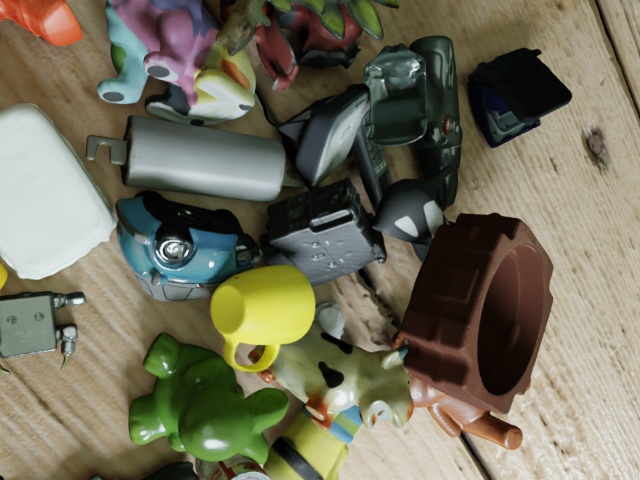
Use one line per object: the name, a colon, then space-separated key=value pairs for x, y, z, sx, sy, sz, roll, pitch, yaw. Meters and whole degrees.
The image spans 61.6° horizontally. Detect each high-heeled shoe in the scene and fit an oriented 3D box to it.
high-heeled shoe: x=0.128 y=0.016 z=0.682 sx=0.145 sy=0.086 sz=0.248 roll=-42 pitch=139 yaw=-27

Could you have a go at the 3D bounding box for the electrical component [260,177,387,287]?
electrical component: x=-0.001 y=-0.002 z=0.637 sx=0.114 sy=0.134 sz=0.058 roll=50 pitch=27 yaw=-45

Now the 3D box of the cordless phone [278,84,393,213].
cordless phone: x=0.040 y=-0.086 z=0.660 sx=0.146 sy=0.089 sz=0.184 roll=-48 pitch=122 yaw=-50

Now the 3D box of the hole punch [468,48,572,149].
hole punch: x=0.284 y=-0.209 z=0.796 sx=0.142 sy=0.092 sz=0.116 roll=-27 pitch=75 yaw=-19

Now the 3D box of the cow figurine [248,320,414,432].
cow figurine: x=0.024 y=0.155 z=0.638 sx=0.127 sy=0.195 sz=0.085 roll=-49 pitch=149 yaw=-21

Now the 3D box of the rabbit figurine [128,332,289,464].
rabbit figurine: x=-0.118 y=0.189 z=0.571 sx=0.159 sy=0.170 sz=0.121 roll=27 pitch=82 yaw=-24

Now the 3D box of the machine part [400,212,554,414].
machine part: x=0.187 y=0.084 z=0.623 sx=0.201 sy=0.087 sz=0.201 roll=36 pitch=71 yaw=-43

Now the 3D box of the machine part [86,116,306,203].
machine part: x=-0.129 y=-0.088 z=0.600 sx=0.243 sy=0.079 sz=0.079 roll=5 pitch=91 yaw=-25

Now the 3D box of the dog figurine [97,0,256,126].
dog figurine: x=-0.154 y=-0.247 z=0.559 sx=0.191 sy=0.109 sz=0.219 roll=8 pitch=75 yaw=-50

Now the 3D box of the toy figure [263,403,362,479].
toy figure: x=-0.001 y=0.241 z=0.682 sx=0.089 sy=0.082 sz=0.180 roll=38 pitch=80 yaw=-22

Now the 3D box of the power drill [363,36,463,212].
power drill: x=0.132 y=-0.148 z=0.678 sx=0.207 sy=0.086 sz=0.231 roll=-9 pitch=98 yaw=-55

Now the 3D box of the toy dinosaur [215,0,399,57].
toy dinosaur: x=0.019 y=-0.327 z=0.590 sx=0.198 sy=0.105 sz=0.471 roll=32 pitch=55 yaw=-10

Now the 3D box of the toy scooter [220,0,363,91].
toy scooter: x=-0.021 y=-0.235 z=0.629 sx=0.184 sy=0.075 sz=0.135 roll=-7 pitch=74 yaw=-24

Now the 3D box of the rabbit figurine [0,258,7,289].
rabbit figurine: x=-0.376 y=0.021 z=0.472 sx=0.173 sy=0.122 sz=0.162 roll=38 pitch=79 yaw=-42

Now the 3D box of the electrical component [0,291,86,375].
electrical component: x=-0.295 y=0.093 z=0.549 sx=0.102 sy=0.045 sz=0.078 roll=1 pitch=94 yaw=-26

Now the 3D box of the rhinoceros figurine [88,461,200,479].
rhinoceros figurine: x=-0.222 y=0.305 z=0.583 sx=0.190 sy=0.073 sz=0.112 roll=-13 pitch=101 yaw=-25

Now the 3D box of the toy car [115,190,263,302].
toy car: x=-0.151 y=0.016 z=0.591 sx=0.161 sy=0.109 sz=0.103 roll=11 pitch=113 yaw=-41

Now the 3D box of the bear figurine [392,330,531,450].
bear figurine: x=0.182 y=0.200 z=0.733 sx=0.195 sy=0.132 sz=0.120 roll=34 pitch=65 yaw=-38
